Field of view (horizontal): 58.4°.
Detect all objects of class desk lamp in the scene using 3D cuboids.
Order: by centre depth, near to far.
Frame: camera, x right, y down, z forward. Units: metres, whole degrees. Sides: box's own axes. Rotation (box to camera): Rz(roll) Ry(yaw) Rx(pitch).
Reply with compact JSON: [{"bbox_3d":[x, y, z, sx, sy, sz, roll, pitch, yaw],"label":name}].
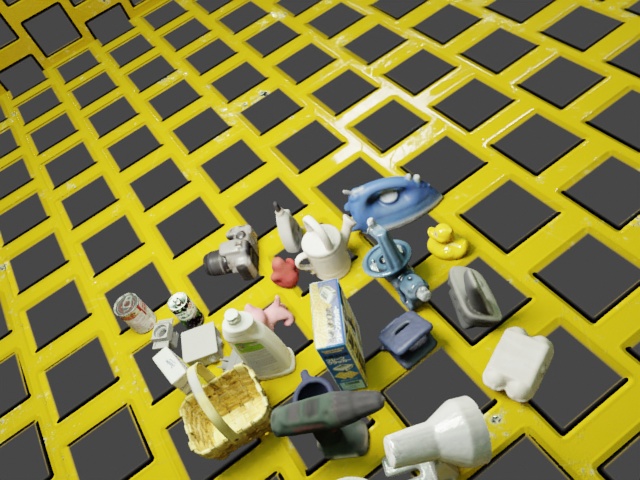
[{"bbox_3d":[0.203,0.384,1.032,0.203,0.214,0.117,-22,50,2],"label":"desk lamp"}]

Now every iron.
[{"bbox_3d":[0.183,-0.115,1.472,0.258,0.142,0.118,-18,50,5],"label":"iron"}]

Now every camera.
[{"bbox_3d":[-0.241,0.035,1.529,0.136,0.101,0.143,-12,51,10],"label":"camera"}]

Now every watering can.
[{"bbox_3d":[0.012,0.004,1.405,0.100,0.194,0.173,22,63,32],"label":"watering can"}]

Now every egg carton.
[{"bbox_3d":[0.403,0.251,1.161,0.107,0.070,0.150,20,62,31],"label":"egg carton"}]

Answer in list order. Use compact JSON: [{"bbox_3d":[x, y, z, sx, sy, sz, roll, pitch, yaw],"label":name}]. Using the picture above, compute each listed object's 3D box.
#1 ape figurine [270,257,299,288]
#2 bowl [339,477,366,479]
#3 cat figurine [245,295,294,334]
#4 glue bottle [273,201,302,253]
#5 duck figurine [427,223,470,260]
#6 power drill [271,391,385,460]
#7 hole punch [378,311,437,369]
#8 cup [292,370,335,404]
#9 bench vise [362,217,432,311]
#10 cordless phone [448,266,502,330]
[{"bbox_3d":[-0.095,0.075,1.453,0.078,0.092,0.076,-31,50,-6],"label":"ape figurine"},{"bbox_3d":[0.062,0.533,1.056,0.167,0.075,0.167,-9,51,12],"label":"bowl"},{"bbox_3d":[-0.137,0.183,1.367,0.128,0.118,0.067,-39,51,-12],"label":"cat figurine"},{"bbox_3d":[-0.089,-0.043,1.489,0.037,0.173,0.078,-3,53,17],"label":"glue bottle"},{"bbox_3d":[0.306,-0.004,1.381,0.104,0.086,0.077,13,59,27],"label":"duck figurine"},{"bbox_3d":[0.030,0.357,1.116,0.229,0.209,0.075,-11,51,11],"label":"power drill"},{"bbox_3d":[0.186,0.210,1.253,0.109,0.091,0.100,-38,51,-12],"label":"hole punch"},{"bbox_3d":[-0.007,0.340,1.216,0.091,0.095,0.117,-26,50,-2],"label":"cup"},{"bbox_3d":[0.179,0.045,1.299,0.206,0.220,0.122,24,65,32],"label":"bench vise"},{"bbox_3d":[0.326,0.096,1.231,0.094,0.185,0.147,-21,50,3],"label":"cordless phone"}]
